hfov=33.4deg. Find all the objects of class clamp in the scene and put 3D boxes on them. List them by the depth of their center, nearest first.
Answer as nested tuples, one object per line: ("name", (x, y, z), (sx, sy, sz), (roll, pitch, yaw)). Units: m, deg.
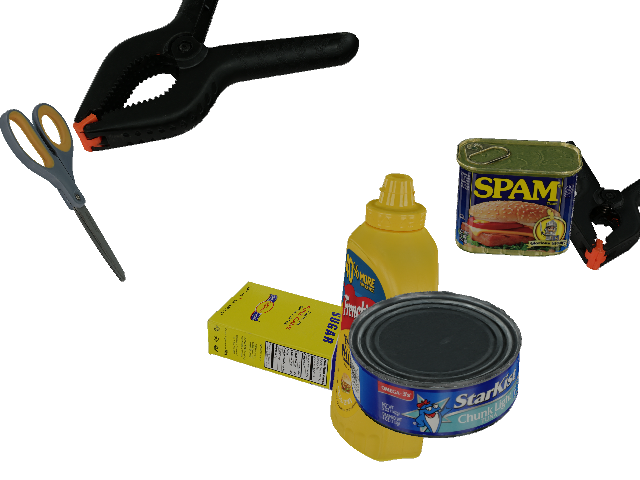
("clamp", (-0.087, -0.131, 0.790), (0.165, 0.209, 0.036), (36, -20, 25))
("clamp", (0.288, -0.042, 1.110), (0.120, 0.039, 0.171), (18, 45, 21))

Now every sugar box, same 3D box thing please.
("sugar box", (-0.012, 0.095, 1.040), (0.176, 0.048, 0.093), (11, 28, 20))

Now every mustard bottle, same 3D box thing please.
("mustard bottle", (0.046, 0.048, 0.741), (0.058, 0.192, 0.096), (-1, 18, -18))

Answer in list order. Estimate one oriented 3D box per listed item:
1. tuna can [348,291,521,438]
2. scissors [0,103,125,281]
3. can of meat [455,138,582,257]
("tuna can", (0.057, 0.061, 0.537), (0.086, 0.034, 0.086), (-3, 28, 1))
("scissors", (-0.248, -0.058, 1.084), (0.016, 0.201, 0.096), (-24, 27, 27))
("can of meat", (0.164, -0.035, 0.900), (0.102, 0.084, 0.057), (3, 31, 8))
